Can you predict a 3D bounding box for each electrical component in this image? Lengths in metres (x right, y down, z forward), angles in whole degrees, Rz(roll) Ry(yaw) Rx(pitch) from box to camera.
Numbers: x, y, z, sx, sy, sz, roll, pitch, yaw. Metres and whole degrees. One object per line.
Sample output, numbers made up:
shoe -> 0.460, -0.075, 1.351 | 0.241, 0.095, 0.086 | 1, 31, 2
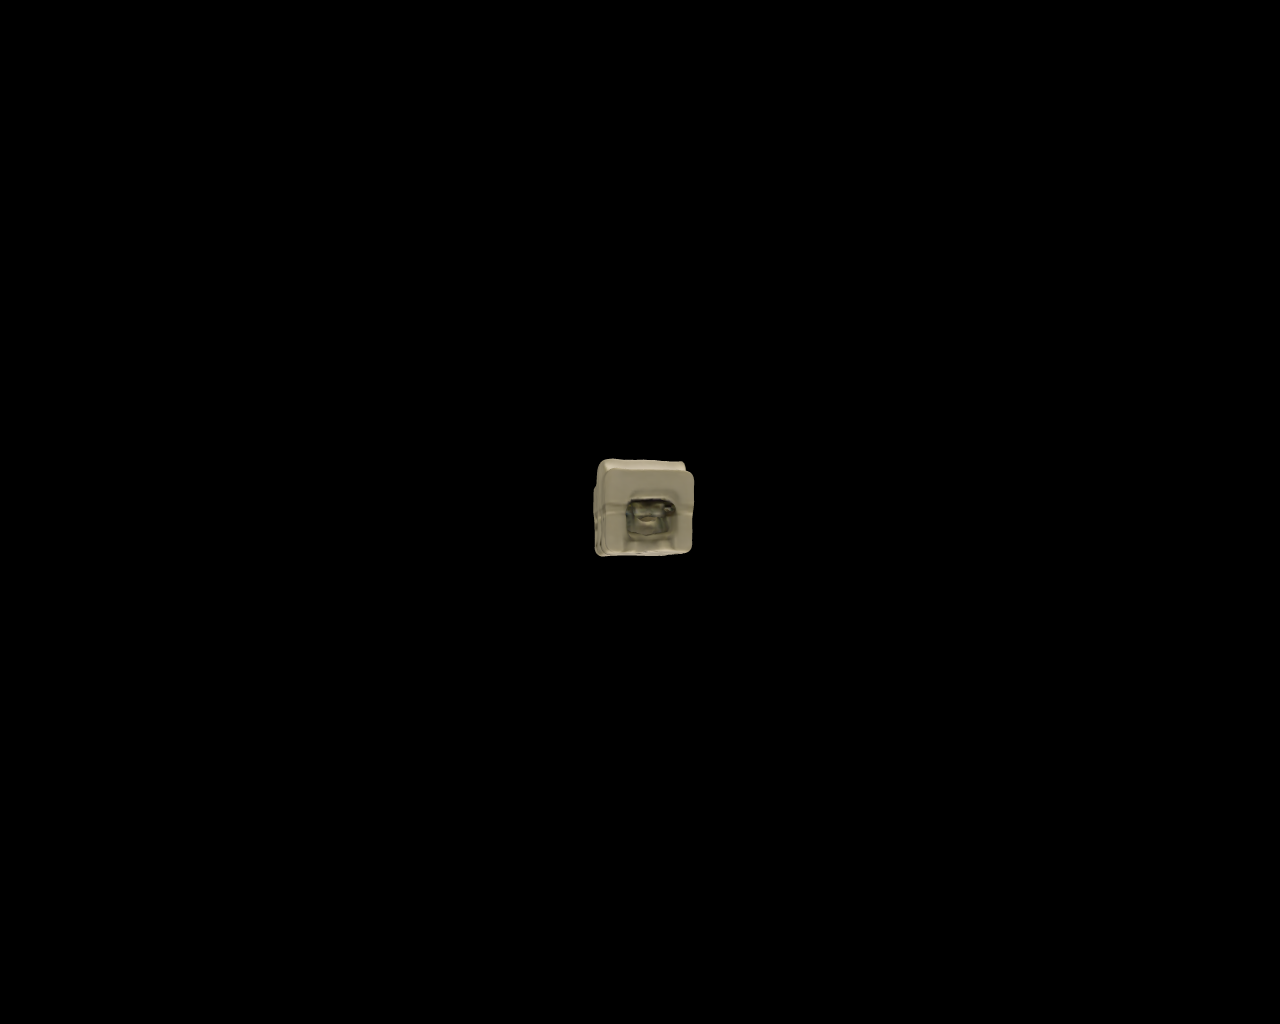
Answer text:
electrical component -> 0.001, -0.003, 0.650 | 0.050, 0.055, 0.089 | 1, -4, -7
